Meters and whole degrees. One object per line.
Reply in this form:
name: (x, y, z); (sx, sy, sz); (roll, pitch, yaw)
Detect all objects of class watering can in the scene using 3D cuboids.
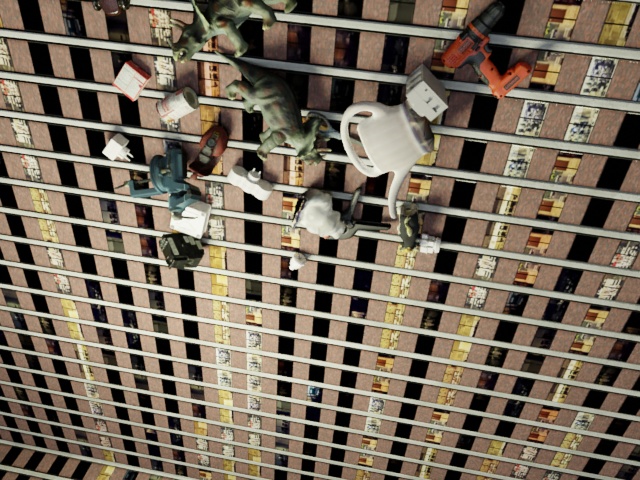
watering can: (0.200, -0.226, 1.361); (0.222, 0.342, 0.106); (-23, 26, 23)

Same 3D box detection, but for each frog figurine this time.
frog figurine: (0.005, -0.078, 1.544); (0.159, 0.135, 0.125); (16, 21, -15)
